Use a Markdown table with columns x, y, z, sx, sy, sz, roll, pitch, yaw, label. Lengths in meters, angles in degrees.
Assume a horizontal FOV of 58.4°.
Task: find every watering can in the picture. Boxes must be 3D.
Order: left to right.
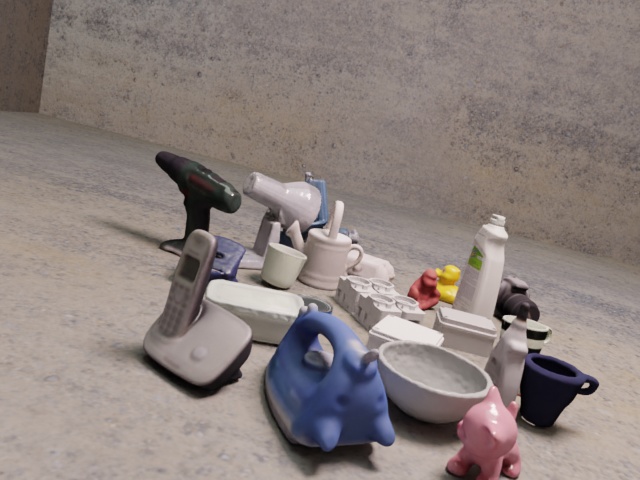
| x | y | z | sx | sy | sz | roll | pitch | yaw | label |
| --- | --- | --- | --- | --- | --- | --- | --- | --- | --- |
| 0.012 | 0.005 | 1.285 | 0.173 | 0.194 | 0.100 | 8 | 14 | -25 | watering can |

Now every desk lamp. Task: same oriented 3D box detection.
| x | y | z | sx | sy | sz | roll | pitch | yaw | label |
| --- | --- | --- | --- | --- | --- | --- | --- | --- | --- |
| -0.115 | -0.044 | 1.318 | 0.204 | 0.213 | 0.117 | 5 | 15 | -35 | desk lamp |

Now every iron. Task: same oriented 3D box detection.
| x | y | z | sx | sy | sz | roll | pitch | yaw | label |
| --- | --- | --- | --- | --- | --- | --- | --- | --- | --- |
| 0.000 | 0.154 | 0.731 | 0.119 | 0.141 | 0.257 | 7 | 14 | -28 | iron |

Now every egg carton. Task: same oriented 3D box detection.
| x | y | z | sx | sy | sz | roll | pitch | yaw | label |
| --- | --- | --- | --- | --- | --- | --- | --- | --- | --- |
| 0.100 | 0.074 | 1.367 | 0.150 | 0.069 | 0.107 | 18 | 13 | 21 | egg carton |

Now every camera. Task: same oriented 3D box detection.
| x | y | z | sx | sy | sz | roll | pitch | yaw | label |
| --- | --- | --- | --- | --- | --- | --- | --- | --- | --- |
| 0.448 | 0.145 | 1.357 | 0.143 | 0.101 | 0.136 | 11 | 13 | -13 | camera |

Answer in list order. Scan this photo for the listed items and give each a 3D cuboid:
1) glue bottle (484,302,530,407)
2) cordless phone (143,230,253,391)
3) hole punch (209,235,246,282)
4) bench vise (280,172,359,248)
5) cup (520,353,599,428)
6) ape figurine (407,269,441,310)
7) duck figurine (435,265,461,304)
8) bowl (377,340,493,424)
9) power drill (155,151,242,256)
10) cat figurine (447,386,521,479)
| x | y | z | sx | sy | sz | roll | pitch | yaw | label |
| --- | --- | --- | --- | --- | --- | --- | --- | --- | --- |
| 0.288 | 0.176 | 0.870 | 0.037 | 0.173 | 0.078 | 12 | 12 | -6 | glue bottle |
| -0.150 | 0.089 | 0.755 | 0.147 | 0.185 | 0.094 | 21 | 14 | 31 | cordless phone |
| -0.206 | 0.045 | 1.111 | 0.108 | 0.091 | 0.101 | 15 | 12 | 7 | hole punch |
| 0.002 | -0.056 | 1.487 | 0.207 | 0.220 | 0.121 | 12 | 12 | -9 | bench vise |
| 0.352 | 0.234 | 0.866 | 0.118 | 0.095 | 0.091 | 13 | 12 | -2 | cup |
| 0.241 | 0.110 | 1.306 | 0.078 | 0.092 | 0.076 | 13 | 12 | -4 | ape figurine |
| 0.324 | 0.107 | 1.424 | 0.104 | 0.086 | 0.078 | 22 | 15 | 32 | duck figurine |
| 0.153 | 0.209 | 0.808 | 0.167 | 0.075 | 0.167 | 13 | 12 | -3 | bowl |
| -0.288 | -0.072 | 1.271 | 0.229 | 0.208 | 0.076 | 18 | 13 | 20 | power drill |
| 0.204 | 0.228 | 0.677 | 0.067 | 0.118 | 0.128 | 23 | 15 | 37 | cat figurine |
